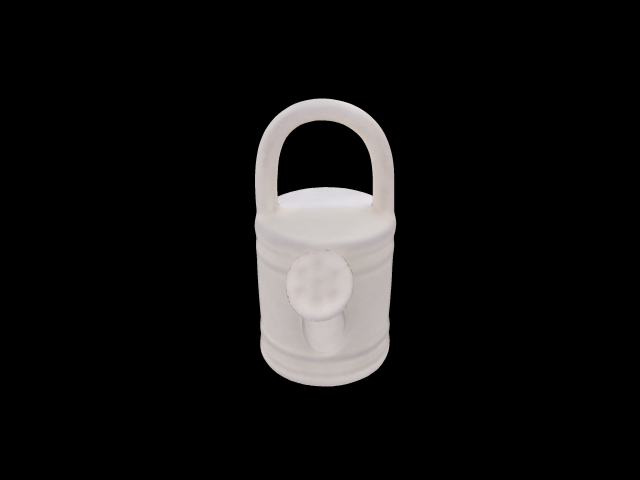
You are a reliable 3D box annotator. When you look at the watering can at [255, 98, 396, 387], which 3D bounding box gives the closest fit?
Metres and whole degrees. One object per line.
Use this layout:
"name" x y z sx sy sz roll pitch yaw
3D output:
"watering can" 0.006 0.001 0.400 0.101 0.194 0.172 -9 29 -17
